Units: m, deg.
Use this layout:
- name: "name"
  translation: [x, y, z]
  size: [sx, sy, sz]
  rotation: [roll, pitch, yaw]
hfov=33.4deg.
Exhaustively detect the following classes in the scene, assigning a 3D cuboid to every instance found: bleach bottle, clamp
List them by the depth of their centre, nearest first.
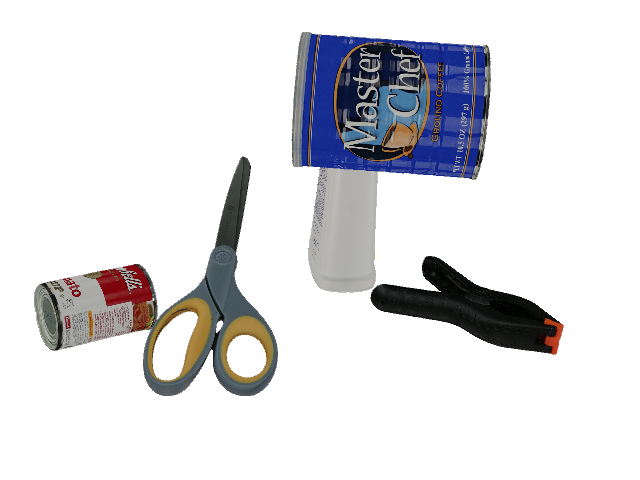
- name: "clamp"
  translation: [0.143, 0.058, 0.991]
  size: [0.172, 0.039, 0.120]
  rotation: [19, 30, 17]
- name: "bleach bottle"
  translation: [0.029, -0.078, 1.097]
  size: [0.068, 0.251, 0.102]
  rotation: [-1, 28, -10]

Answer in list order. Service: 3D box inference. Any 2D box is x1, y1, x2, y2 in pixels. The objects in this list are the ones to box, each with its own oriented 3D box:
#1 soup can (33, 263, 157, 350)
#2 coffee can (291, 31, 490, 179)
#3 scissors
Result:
- name: "soup can"
  translation: [-0.221, 0.065, 1.046]
  size: [0.102, 0.068, 0.069]
  rotation: [-12, 6, -32]
- name: "coffee can"
  translation: [0.052, -0.102, 0.812]
  size: [0.140, 0.103, 0.103]
  rotation: [4, 0, 2]
- name: "scissors"
  translation: [-0.053, 0.027, 0.736]
  size: [0.096, 0.201, 0.016]
  rotation: [21, -35, 10]
